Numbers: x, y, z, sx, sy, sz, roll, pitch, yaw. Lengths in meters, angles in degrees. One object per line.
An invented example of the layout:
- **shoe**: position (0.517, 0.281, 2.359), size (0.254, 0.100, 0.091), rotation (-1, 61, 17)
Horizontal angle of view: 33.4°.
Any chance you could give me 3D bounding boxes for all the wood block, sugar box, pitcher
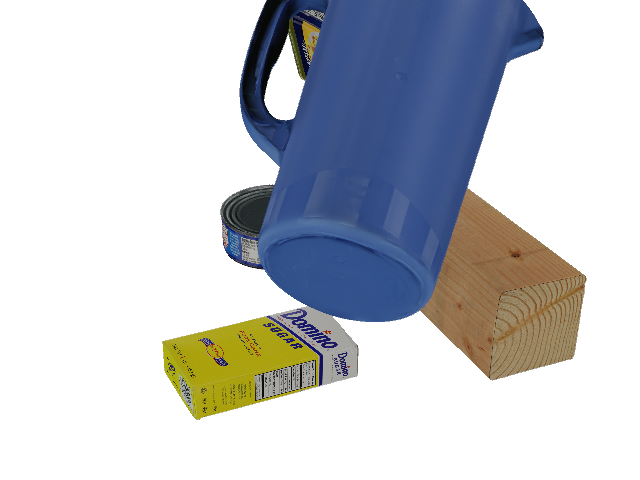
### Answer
- **wood block**: position (0.143, 0.030, 0.997), size (0.090, 0.090, 0.206), rotation (-11, 30, -22)
- **sugar box**: position (-0.060, 0.118, 1.069), size (0.176, 0.048, 0.093), rotation (-15, 32, -22)
- **pitcher**: position (0.033, -0.077, 0.683), size (0.149, 0.242, 0.144), rotation (-16, -45, 44)

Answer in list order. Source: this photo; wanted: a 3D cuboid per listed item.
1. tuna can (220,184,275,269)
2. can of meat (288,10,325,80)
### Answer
- **tuna can**: position (-0.038, -0.011, 0.868), size (0.086, 0.034, 0.086), rotation (0, 31, 0)
- **can of meat**: position (0.022, -0.175, 0.975), size (0.057, 0.102, 0.084), rotation (-40, 55, -19)
